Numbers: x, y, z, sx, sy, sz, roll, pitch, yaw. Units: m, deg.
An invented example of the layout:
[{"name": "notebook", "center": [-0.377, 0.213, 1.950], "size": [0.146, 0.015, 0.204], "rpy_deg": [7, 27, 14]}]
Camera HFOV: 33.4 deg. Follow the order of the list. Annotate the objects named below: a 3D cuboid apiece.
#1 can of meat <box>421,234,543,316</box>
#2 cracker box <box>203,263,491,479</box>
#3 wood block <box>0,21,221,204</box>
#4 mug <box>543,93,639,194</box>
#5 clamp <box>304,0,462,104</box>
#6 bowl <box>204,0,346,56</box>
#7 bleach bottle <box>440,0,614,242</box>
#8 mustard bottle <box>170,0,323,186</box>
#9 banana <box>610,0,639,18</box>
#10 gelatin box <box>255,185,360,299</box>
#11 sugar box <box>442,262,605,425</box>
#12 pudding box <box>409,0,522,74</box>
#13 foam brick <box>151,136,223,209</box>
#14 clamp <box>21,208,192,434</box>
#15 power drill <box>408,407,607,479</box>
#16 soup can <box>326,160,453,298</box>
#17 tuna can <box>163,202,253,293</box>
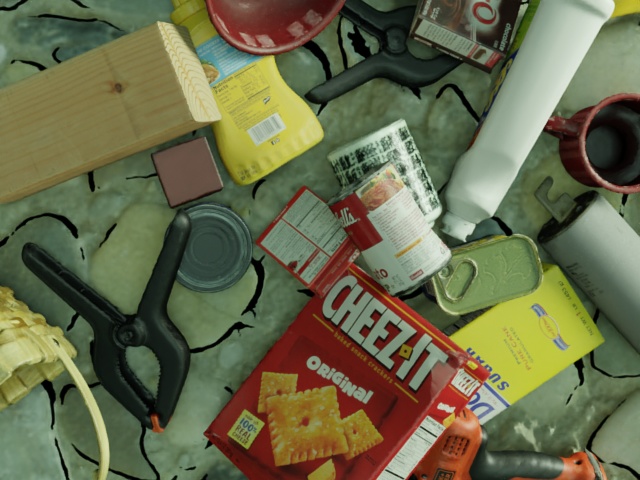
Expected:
[{"name": "can of meat", "center": [0.147, 0.030, 1.009], "size": [0.102, 0.084, 0.057], "rpy_deg": [-16, 94, -5]}, {"name": "cracker box", "center": [0.021, 0.149, 0.969], "size": [0.164, 0.072, 0.213], "rpy_deg": [38, 89, 33]}, {"name": "wood block", "center": [-0.205, -0.109, 0.939], "size": [0.206, 0.090, 0.091], "rpy_deg": [-20, 94, 12]}, {"name": "mug", "center": [0.267, -0.094, 1.017], "size": [0.117, 0.081, 0.093], "rpy_deg": [14, 91, -6]}, {"name": "clamp", "center": [0.062, -0.195, 1.014], "size": [0.171, 0.039, 0.120], "rpy_deg": [-7, 92, -13]}, {"name": "bowl", "center": [-0.044, -0.247, 0.939], "size": [0.161, 0.055, 0.162], "rpy_deg": [-23, 136, -25]}, {"name": "bleach bottle", "center": [0.180, -0.115, 0.989], "size": [0.068, 0.102, 0.251], "rpy_deg": [25, 97, -2]}, {"name": "mustard bottle", "center": [-0.084, -0.152, 0.991], "size": [0.096, 0.058, 0.191], "rpy_deg": [-32, 95, -7]}, {"name": "banana", "center": [0.325, -0.226, 1.039], "size": [0.197, 0.037, 0.069], "rpy_deg": [7, 91, -6]}, {"name": "gelatin box", "center": [-0.006, 0.001, 0.995], "size": [0.073, 0.030, 0.089], "rpy_deg": [-50, 51, -2]}, {"name": "sugar box", "center": [0.176, 0.108, 1.035], "size": [0.176, 0.048, 0.093], "rpy_deg": [-35, 96, -4]}, {"name": "pudding box", "center": [0.140, -0.223, 1.000], "size": [0.090, 0.039, 0.113], "rpy_deg": [23, 64, -6]}, {"name": "foam brick", "center": [-0.121, -0.062, 0.982], "size": [0.053, 0.078, 0.051], "rpy_deg": [-20, 93, -5]}, {"name": "clamp", "center": [-0.166, 0.076, 0.989], "size": [0.165, 0.036, 0.210], "rpy_deg": [-19, 101, 14]}, {"name": "power drill", "center": [0.165, 0.252, 1.020], "size": [0.187, 0.057, 0.185], "rpy_deg": [13, 116, -13]}, {"name": "soup can", "center": [0.061, -0.010, 0.931], "size": [0.068, 0.068, 0.102], "rpy_deg": [-35, 95, -3]}, {"name": "tuna can", "center": [-0.106, 0.007, 1.008], "size": [0.086, 0.034, 0.086], "rpy_deg": [0, 92, -6]}]
